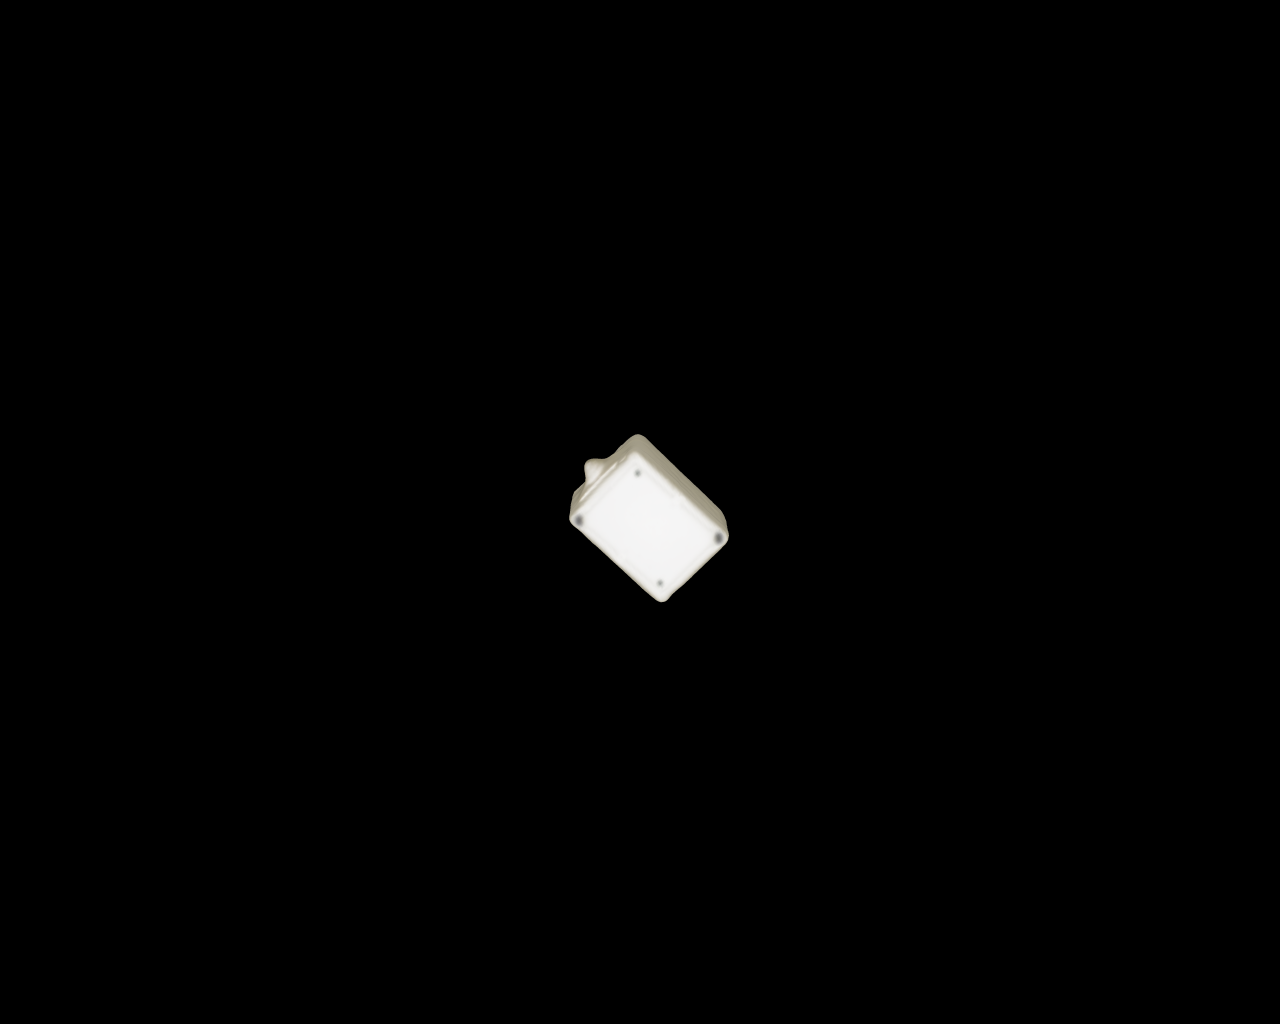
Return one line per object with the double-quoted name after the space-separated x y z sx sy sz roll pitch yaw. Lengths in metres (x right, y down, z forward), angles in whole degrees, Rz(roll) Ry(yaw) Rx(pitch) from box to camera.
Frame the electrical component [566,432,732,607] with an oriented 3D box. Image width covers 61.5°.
0.001 -0.003 0.650 0.096 0.061 0.061 43 12 -11 "electrical component"
